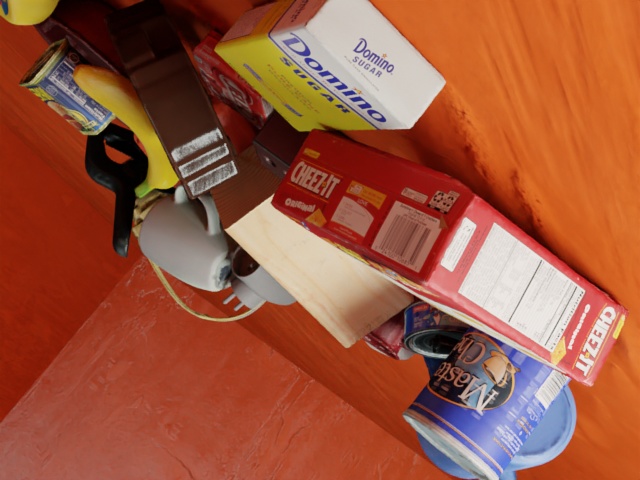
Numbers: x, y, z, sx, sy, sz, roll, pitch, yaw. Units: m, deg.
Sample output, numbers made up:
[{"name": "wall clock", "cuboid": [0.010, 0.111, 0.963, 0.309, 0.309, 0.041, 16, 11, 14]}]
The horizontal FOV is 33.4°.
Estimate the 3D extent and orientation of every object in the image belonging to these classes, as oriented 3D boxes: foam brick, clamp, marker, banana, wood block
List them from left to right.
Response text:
[{"name": "clamp", "cuboid": [-0.217, -0.068, 1.239, 0.210, 0.164, 0.036, 41, 138, 24]}, {"name": "banana", "cuboid": [-0.173, -0.103, 1.031, 0.198, 0.069, 0.037, 73, 177, -54]}, {"name": "foam brick", "cuboid": [-0.011, -0.073, 0.906, 0.078, 0.051, 0.053, 36, 169, 17]}, {"name": "wood block", "cuboid": [-0.006, 0.001, 1.039, 0.206, 0.090, 0.091, 47, -169, -37]}, {"name": "marker", "cuboid": [0.162, 0.110, 1.033, 0.121, 0.020, 0.020, 12, 178, -16]}]

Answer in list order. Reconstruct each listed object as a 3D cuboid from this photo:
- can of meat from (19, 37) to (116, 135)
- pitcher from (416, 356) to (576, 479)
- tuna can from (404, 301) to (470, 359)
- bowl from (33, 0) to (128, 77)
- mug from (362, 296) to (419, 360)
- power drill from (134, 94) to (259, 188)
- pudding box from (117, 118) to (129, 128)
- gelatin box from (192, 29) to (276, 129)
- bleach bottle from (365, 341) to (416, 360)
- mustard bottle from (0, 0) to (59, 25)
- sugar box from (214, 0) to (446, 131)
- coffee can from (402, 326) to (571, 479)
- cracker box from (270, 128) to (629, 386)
[{"name": "can of meat", "cuboid": [-0.245, -0.151, 1.064, 0.084, 0.057, 0.102, 41, 170, -22]}, {"name": "pitcher", "cuboid": [0.185, 0.185, 1.168, 0.149, 0.145, 0.243, 16, 166, -2]}, {"name": "tuna can", "cuboid": [0.126, 0.090, 1.063, 0.086, 0.033, 0.086, 4, 154, 2]}, {"name": "bowl", "cuboid": [-0.218, -0.196, 1.089, 0.162, 0.055, 0.162, 38, 170, 8]}, {"name": "mug", "cuboid": [0.079, 0.075, 1.142, 0.117, 0.081, 0.093, 31, 171, 31]}, {"name": "power drill", "cuboid": [-0.102, -0.079, 1.121, 0.188, 0.057, 0.184, 10, 143, 51]}, {"name": "pudding box", "cuboid": [-0.208, -0.147, 1.254, 0.114, 0.039, 0.090, 35, -176, 29]}, {"name": "gelatin box", "cuboid": [-0.066, -0.131, 0.905, 0.073, 0.030, 0.089, 37, 170, 14]}, {"name": "bleach bottle", "cuboid": [0.025, 0.035, 1.229, 0.250, 0.068, 0.103, 47, 167, -28]}, {"name": "mustard bottle", "cuboid": [-0.286, -0.253, 1.003, 0.058, 0.096, 0.192, -9, -159, -35]}, {"name": "sugar box", "cuboid": [0.000, -0.115, 0.701, 0.093, 0.048, 0.176, 42, 171, -20]}, {"name": "coffee can", "cuboid": [0.157, 0.135, 0.967, 0.103, 0.140, 0.103, 38, 170, 7]}, {"name": "cracker box", "cuboid": [0.094, 0.012, 0.749, 0.213, 0.072, 0.164, 31, 178, -42]}]
